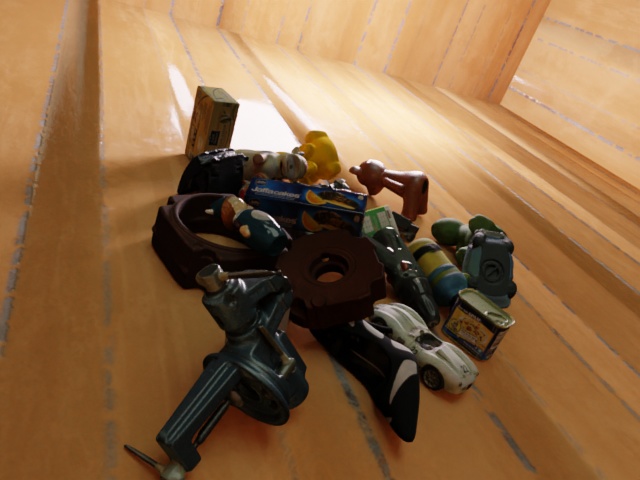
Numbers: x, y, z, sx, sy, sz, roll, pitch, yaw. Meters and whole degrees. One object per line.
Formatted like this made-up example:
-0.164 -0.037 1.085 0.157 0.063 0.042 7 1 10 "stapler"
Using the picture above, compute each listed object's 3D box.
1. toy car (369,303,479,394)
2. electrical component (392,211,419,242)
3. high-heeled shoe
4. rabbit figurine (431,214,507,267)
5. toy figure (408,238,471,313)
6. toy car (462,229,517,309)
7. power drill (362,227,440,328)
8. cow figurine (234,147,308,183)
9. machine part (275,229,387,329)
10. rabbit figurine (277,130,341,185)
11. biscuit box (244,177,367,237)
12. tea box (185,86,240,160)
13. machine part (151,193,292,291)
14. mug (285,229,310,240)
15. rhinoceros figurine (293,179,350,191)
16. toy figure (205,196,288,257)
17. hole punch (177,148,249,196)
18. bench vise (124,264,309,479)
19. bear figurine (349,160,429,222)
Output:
0.161 0.167 0.864 0.073 0.056 0.202 -9 40 -43 "toy car"
0.184 -0.036 1.265 0.102 0.045 0.078 31 1 15 "electrical component"
0.052 0.174 0.761 0.145 0.086 0.249 9 26 -9 "high-heeled shoe"
0.349 -0.013 1.261 0.159 0.121 0.170 0 19 -41 "rabbit figurine"
0.235 0.069 1.056 0.082 0.089 0.180 12 25 -34 "toy figure"
0.336 0.064 1.111 0.109 0.161 0.103 8 -15 -9 "toy car"
0.116 0.044 0.984 0.207 0.086 0.232 21 32 -29 "power drill"
-0.117 -0.165 1.209 0.195 0.085 0.127 7 16 27 "cow figurine"
0.015 0.054 0.826 0.179 0.055 0.179 -5 41 4 "machine part"
-0.044 -0.179 1.324 0.173 0.121 0.162 -4 44 -16 "rabbit figurine"
-0.025 -0.053 0.905 0.203 0.059 0.063 9 39 5 "biscuit box"
-0.247 -0.252 1.222 0.068 0.169 0.098 -4 37 -38 "tea box"
-0.165 0.000 0.917 0.201 0.087 0.202 -5 39 -41 "machine part"
-0.002 -0.003 1.027 0.107 0.081 0.109 -24 80 -38 "mug"
-0.015 -0.092 1.150 0.112 0.073 0.190 2 14 43 "rhinoceros figurine"
-0.117 -0.029 0.853 0.155 0.058 0.064 35 -8 29 "toy figure"
-0.220 -0.131 1.093 0.092 0.115 0.142 26 27 28 "hole punch"
-0.102 0.151 0.600 0.129 0.223 0.240 11 46 33 "bench vise"
0.176 -0.134 1.386 0.196 0.131 0.120 12 21 25 "bear figurine"
